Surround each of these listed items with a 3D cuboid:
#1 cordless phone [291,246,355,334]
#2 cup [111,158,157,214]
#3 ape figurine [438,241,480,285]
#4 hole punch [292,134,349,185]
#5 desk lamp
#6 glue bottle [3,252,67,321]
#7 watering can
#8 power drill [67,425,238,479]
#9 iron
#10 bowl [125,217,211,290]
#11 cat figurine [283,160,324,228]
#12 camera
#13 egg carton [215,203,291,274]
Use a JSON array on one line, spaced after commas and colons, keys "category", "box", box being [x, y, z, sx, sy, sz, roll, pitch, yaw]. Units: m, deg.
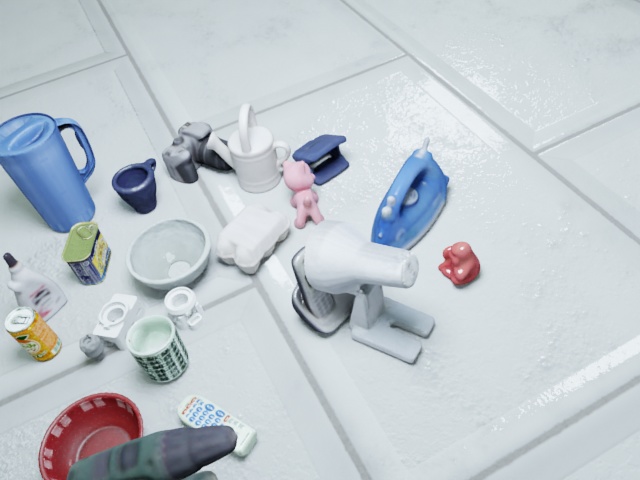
[{"category": "cordless phone", "box": [0.012, 0.059, 0.989, 0.094, 0.185, 0.148, 25, 57, 26]}, {"category": "cup", "box": [-0.387, -0.114, 1.251, 0.091, 0.095, 0.118, 16, 54, 20]}, {"category": "ape figurine", "box": [0.254, 0.036, 1.039, 0.076, 0.092, 0.078, 3, 50, 10]}, {"category": "hole punch", "box": [-0.003, -0.193, 1.269, 0.109, 0.091, 0.100, -37, 54, -22]}, {"category": "desk lamp", "box": [0.086, 0.075, 0.947, 0.202, 0.214, 0.118, 20, 55, 23]}, {"category": "glue bottle", "box": [-0.534, 0.082, 1.051, 0.037, 0.173, 0.078, 21, 56, 24]}, {"category": "watering can", "box": [-0.154, -0.201, 1.228, 0.173, 0.194, 0.100, -15, 49, -5]}, {"category": "power drill", "box": [-0.205, 0.322, 0.778, 0.229, 0.209, 0.075, -12, 49, -2]}, {"category": "iron", "box": [0.163, -0.079, 1.116, 0.118, 0.142, 0.259, 20, 55, 23]}, {"category": "bowl", "box": [-0.287, 0.038, 1.120, 0.167, 0.075, 0.167, -4, 49, 5]}, {"category": "cat figurine", "box": [-0.037, -0.107, 1.183, 0.067, 0.118, 0.127, -14, 49, -4]}, {"category": "camera", "box": [-0.266, -0.203, 1.307, 0.136, 0.101, 0.143, 22, 56, 24]}, {"category": "egg carton", "box": [-0.133, -0.006, 1.141, 0.107, 0.069, 0.150, 23, 56, 25]}]
